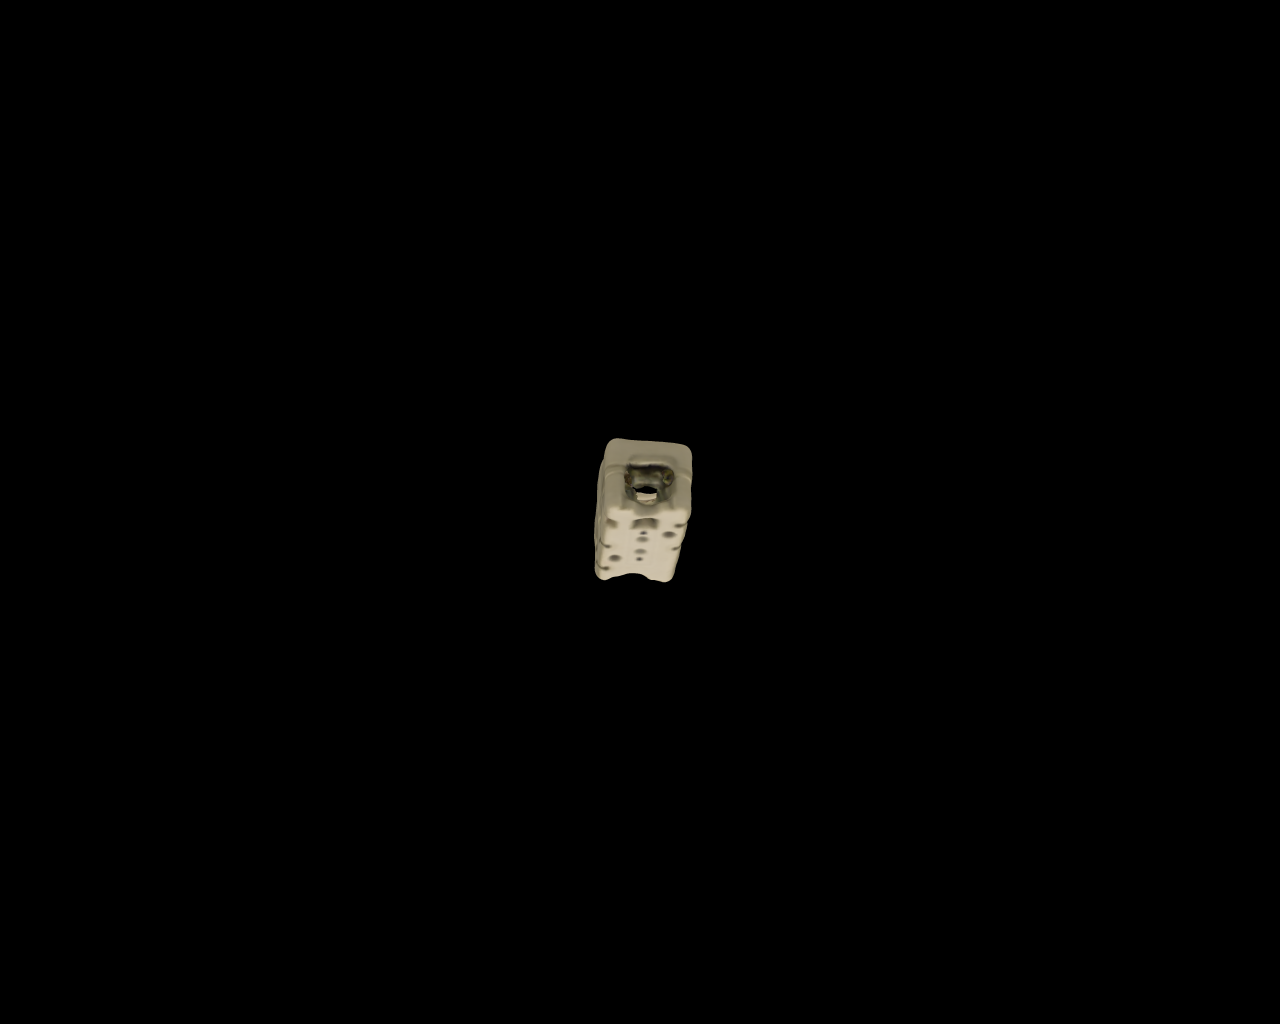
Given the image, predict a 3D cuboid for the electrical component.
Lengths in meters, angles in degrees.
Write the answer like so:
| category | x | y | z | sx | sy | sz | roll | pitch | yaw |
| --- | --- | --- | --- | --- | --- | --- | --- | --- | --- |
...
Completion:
| category | x | y | z | sx | sy | sz | roll | pitch | yaw |
| --- | --- | --- | --- | --- | --- | --- | --- | --- | --- |
| electrical component | 0.001 | -0.003 | 0.650 | 0.050 | 0.056 | 0.089 | 3 | -33 | -5 |
